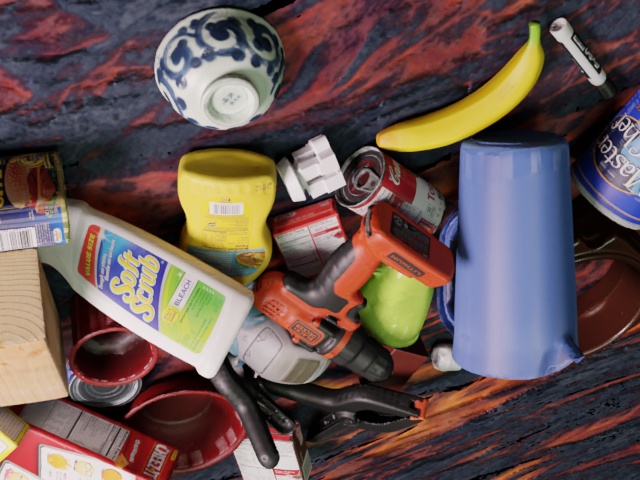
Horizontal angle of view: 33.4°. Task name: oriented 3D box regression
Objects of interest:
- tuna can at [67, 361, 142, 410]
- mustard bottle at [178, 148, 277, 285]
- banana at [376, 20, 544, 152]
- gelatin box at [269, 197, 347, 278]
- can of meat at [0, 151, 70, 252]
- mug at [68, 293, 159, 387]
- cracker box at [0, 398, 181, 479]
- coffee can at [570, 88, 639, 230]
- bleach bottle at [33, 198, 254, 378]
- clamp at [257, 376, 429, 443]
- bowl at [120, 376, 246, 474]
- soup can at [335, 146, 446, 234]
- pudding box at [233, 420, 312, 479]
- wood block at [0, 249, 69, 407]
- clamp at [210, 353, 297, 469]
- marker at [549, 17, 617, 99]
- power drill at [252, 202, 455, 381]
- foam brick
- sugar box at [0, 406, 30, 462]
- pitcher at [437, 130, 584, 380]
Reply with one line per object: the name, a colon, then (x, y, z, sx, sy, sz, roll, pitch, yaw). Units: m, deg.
tuna can: (-0.248, 0.157, 1.227, 0.086, 0.034, 0.086, -8, 135, -9)
mustard bottle: (-0.096, -0.005, 1.098, 0.096, 0.058, 0.192, 1, 133, -5)
banana: (0.150, -0.138, 1.062, 0.198, 0.037, 0.069, -37, 117, 17)
gelatin box: (-0.008, 0.001, 1.152, 0.073, 0.030, 0.089, -18, 136, 3)
can of meat: (-0.277, -0.036, 0.985, 0.083, 0.102, 0.057, -7, 134, -13)
mug: (-0.222, 0.088, 1.134, 0.093, 0.081, 0.117, -4, 134, -13)
cracker box: (-0.287, 0.270, 1.244, 0.213, 0.072, 0.164, 24, 127, -2)
coffee can: (0.344, -0.095, 1.112, 0.102, 0.103, 0.140, 17, 126, -30)
bleach bottle: (-0.196, 0.037, 1.057, 0.250, 0.068, 0.102, 28, 89, -9)
clamp: (0.029, 0.201, 1.302, 0.210, 0.036, 0.164, -9, 141, 35)
bowl: (-0.170, 0.215, 1.292, 0.162, 0.055, 0.162, -8, 135, -9)
soup can: (0.074, -0.045, 1.105, 0.102, 0.068, 0.069, 29, 119, -37)
pudding box: (-0.064, 0.272, 1.373, 0.090, 0.039, 0.113, 3, 136, 15)
wood block: (-0.307, 0.093, 1.054, 0.090, 0.091, 0.206, -7, 159, -9)
clamp: (-0.087, 0.183, 1.230, 0.039, 0.120, 0.171, -37, 102, 9)
marker: (0.265, -0.179, 1.067, 0.020, 0.020, 0.121, -36, 133, 18)
power drill: (0.049, 0.059, 1.102, 0.184, 0.057, 0.188, 34, 125, -21)
foam brick: (0.085, 0.144, 1.304, 0.052, 0.051, 0.078, 18, 125, -29)
sugar box: (-0.409, 0.178, 1.143, 0.093, 0.048, 0.176, -40, 101, 23)
pitcher: (0.194, 0.011, 1.109, 0.149, 0.145, 0.243, -1, 104, 7)
